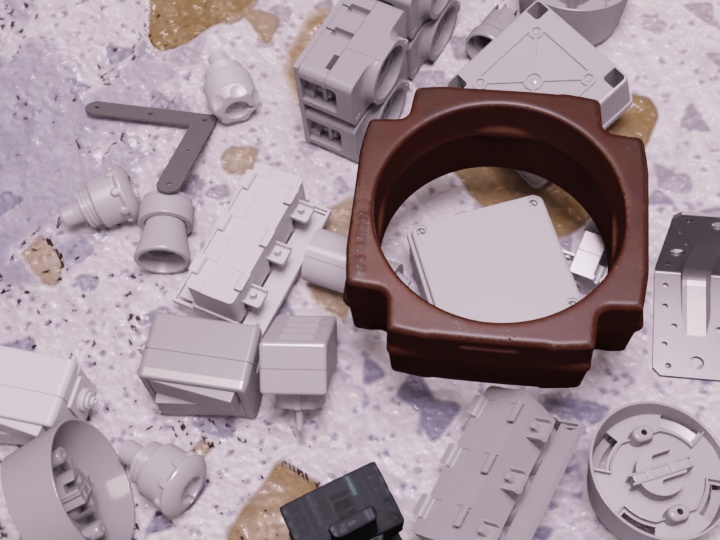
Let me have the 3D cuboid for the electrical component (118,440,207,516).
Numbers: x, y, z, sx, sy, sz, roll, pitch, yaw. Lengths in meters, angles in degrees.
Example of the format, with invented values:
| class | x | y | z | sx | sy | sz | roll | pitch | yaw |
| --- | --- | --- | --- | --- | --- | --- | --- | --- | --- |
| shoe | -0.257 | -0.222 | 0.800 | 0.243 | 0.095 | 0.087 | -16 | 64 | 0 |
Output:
| class | x | y | z | sx | sy | sz | roll | pitch | yaw |
| --- | --- | --- | --- | --- | --- | --- | --- | --- | --- |
| electrical component | -0.145 | 0.143 | 0.772 | 0.062 | 0.048 | 0.048 | 25 | 67 | 23 |

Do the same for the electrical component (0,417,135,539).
| class | x | y | z | sx | sy | sz | roll | pitch | yaw |
| --- | --- | --- | --- | --- | --- | --- | --- | --- | --- |
| electrical component | -0.201 | 0.156 | 0.741 | 0.064 | 0.099 | 0.099 | -26 | 64 | -3 |

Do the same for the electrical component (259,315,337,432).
| class | x | y | z | sx | sy | sz | roll | pitch | yaw |
| --- | --- | --- | --- | --- | --- | --- | --- | --- | --- |
| electrical component | -0.044 | 0.079 | 0.787 | 0.047 | 0.083 | 0.075 | 1 | 101 | 4 |

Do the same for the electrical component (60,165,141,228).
| class | x | y | z | sx | sy | sz | roll | pitch | yaw |
| --- | --- | --- | --- | --- | --- | --- | --- | --- | --- |
| electrical component | -0.213 | -0.054 | 0.878 | 0.062 | 0.048 | 0.048 | -23 | 64 | 0 |

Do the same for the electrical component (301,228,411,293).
| class | x | y | z | sx | sy | sz | roll | pitch | yaw |
| --- | --- | --- | --- | --- | --- | --- | --- | --- | --- |
| electrical component | 0.000 | 0.000 | 0.836 | 0.081 | 0.043 | 0.043 | 18 | 65 | 12 |

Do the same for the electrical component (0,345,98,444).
| class | x | y | z | sx | sy | sz | roll | pitch | yaw |
| --- | --- | --- | --- | --- | --- | --- | --- | --- | --- |
| electrical component | -0.242 | 0.097 | 0.791 | 0.096 | 0.061 | 0.061 | 10 | 64 | 9 |

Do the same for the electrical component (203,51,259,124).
| class | x | y | z | sx | sy | sz | roll | pitch | yaw |
| --- | --- | --- | --- | --- | --- | --- | --- | --- | --- |
| electrical component | -0.114 | -0.161 | 0.926 | 0.043 | 0.043 | 0.062 | -19 | 62 | -6 |

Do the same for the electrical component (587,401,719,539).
| class | x | y | z | sx | sy | sz | roll | pitch | yaw |
| --- | --- | --- | --- | --- | --- | --- | --- | --- | --- |
| electrical component | 0.203 | 0.142 | 0.739 | 0.099 | 0.064 | 0.099 | -1 | 63 | 3 |

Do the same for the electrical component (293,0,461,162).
| class | x | y | z | sx | sy | sz | roll | pitch | yaw |
| --- | --- | --- | --- | --- | --- | --- | --- | --- | --- |
| electrical component | 0.022 | -0.194 | 0.899 | 0.060 | 0.105 | 0.186 | 25 | 67 | 15 |

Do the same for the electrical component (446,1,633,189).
| class | x | y | z | sx | sy | sz | roll | pitch | yaw |
| --- | --- | --- | --- | --- | --- | --- | --- | --- | --- |
| electrical component | 0.146 | -0.143 | 0.878 | 0.109 | 0.056 | 0.108 | -42 | 67 | 2 |

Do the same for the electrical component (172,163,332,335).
| class | x | y | z | sx | sy | sz | roll | pitch | yaw |
| --- | --- | --- | --- | --- | --- | --- | --- | --- | --- |
| electrical component | -0.085 | -0.017 | 0.839 | 0.079 | 0.063 | 0.121 | 21 | 66 | 14 |

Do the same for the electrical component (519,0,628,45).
| class | x | y | z | sx | sy | sz | roll | pitch | yaw |
| --- | --- | --- | --- | --- | --- | --- | --- | --- | --- |
| electrical component | 0.186 | -0.243 | 0.937 | 0.099 | 0.064 | 0.099 | -1 | 63 | 3 |

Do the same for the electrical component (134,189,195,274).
| class | x | y | z | sx | sy | sz | roll | pitch | yaw |
| --- | --- | --- | --- | --- | --- | --- | --- | --- | --- |
| electrical component | -0.156 | -0.031 | 0.861 | 0.045 | 0.045 | 0.055 | -1 | 62 | 3 |

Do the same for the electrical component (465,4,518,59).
| class | x | y | z | sx | sy | sz | roll | pitch | yaw |
| --- | --- | --- | --- | --- | --- | --- | --- | --- | --- |
| electrical component | 0.120 | -0.204 | 0.936 | 0.040 | 0.040 | 0.046 | 27 | 62 | 16 |

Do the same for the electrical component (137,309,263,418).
| class | x | y | z | sx | sy | sz | roll | pitch | yaw |
| --- | --- | --- | --- | --- | --- | --- | --- | --- | --- |
| electrical component | -0.121 | 0.073 | 0.796 | 0.096 | 0.061 | 0.061 | 7 | 63 | 7 |

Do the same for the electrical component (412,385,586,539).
| class | x | y | z | sx | sy | sz | roll | pitch | yaw |
| --- | --- | --- | --- | --- | --- | --- | --- | --- | --- |
| electrical component | 0.091 | 0.145 | 0.738 | 0.079 | 0.063 | 0.121 | 1 | 53 | 51 |

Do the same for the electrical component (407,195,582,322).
| class | x | y | z | sx | sy | sz | roll | pitch | yaw |
| --- | --- | --- | --- | --- | --- | --- | --- | --- | --- |
| electrical component | 0.101 | 0.010 | 0.817 | 0.109 | 0.056 | 0.108 | -14 | 63 | -4 |

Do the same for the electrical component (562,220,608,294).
| class | x | y | z | sx | sy | sz | roll | pitch | yaw |
| --- | --- | --- | --- | --- | --- | --- | --- | --- | --- |
| electrical component | 0.190 | -0.010 | 0.829 | 0.066 | 0.048 | 0.055 | 21 | 74 | 14 |
